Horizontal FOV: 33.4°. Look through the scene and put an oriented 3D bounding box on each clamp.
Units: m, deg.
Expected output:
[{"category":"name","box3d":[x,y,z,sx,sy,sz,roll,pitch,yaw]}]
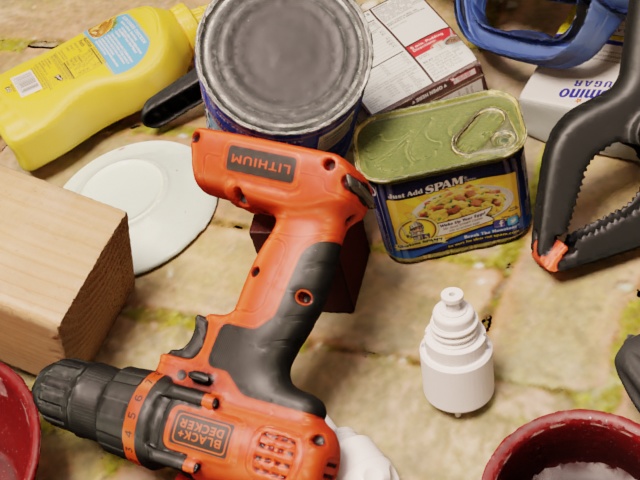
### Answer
[{"category":"clamp","box3d":[-0.056,-0.132,0.783,0.120,0.039,0.171,21,76,21]},{"category":"clamp","box3d":[0.207,-0.060,0.631,0.164,0.036,0.210,33,95,-3]}]

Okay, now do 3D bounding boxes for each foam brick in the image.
[{"category":"foam brick","box3d":[-0.004,0.001,0.657,0.053,0.078,0.051,3,51,19]}]

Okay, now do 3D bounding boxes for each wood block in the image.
[{"category":"wood block","box3d":[-0.231,0.005,0.673,0.206,0.091,0.090,20,58,7]}]

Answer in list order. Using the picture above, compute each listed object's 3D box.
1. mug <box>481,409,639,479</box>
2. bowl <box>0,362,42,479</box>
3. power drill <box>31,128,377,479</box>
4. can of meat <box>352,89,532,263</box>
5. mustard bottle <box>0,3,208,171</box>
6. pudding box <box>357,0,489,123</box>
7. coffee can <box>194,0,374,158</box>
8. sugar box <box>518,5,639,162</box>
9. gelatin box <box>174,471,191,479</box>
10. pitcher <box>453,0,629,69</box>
[{"category":"mug","box3d":[0.132,0.146,0.492,0.093,0.081,0.117,-38,51,-15]},{"category":"bowl","box3d":[-0.227,0.146,0.618,0.162,0.055,0.162,-9,50,10]},{"category":"power drill","box3d":[-0.058,0.037,0.587,0.185,0.057,0.187,13,81,21]},{"category":"can of meat","box3d":[0.078,-0.037,0.658,0.102,0.084,0.057,-12,49,7]},{"category":"mustard bottle","box3d":[-0.163,-0.131,0.827,0.191,0.058,0.096,-31,43,-9]},{"category":"pudding box","box3d":[0.056,-0.125,0.770,0.090,0.039,0.113,-28,46,-3]},{"category":"coffee can","box3d":[-0.024,-0.094,0.671,0.103,0.140,0.103,1,79,-3]},{"category":"sugar box","box3d":[0.213,-0.134,0.725,0.093,0.048,0.176,17,61,30]},{"category":"gelatin box","box3d":[-0.059,0.173,0.562,0.089,0.030,0.073,21,60,30]},{"category":"pitcher","box3d":[0.139,-0.218,0.732,0.149,0.145,0.243,-34,27,-18]}]
